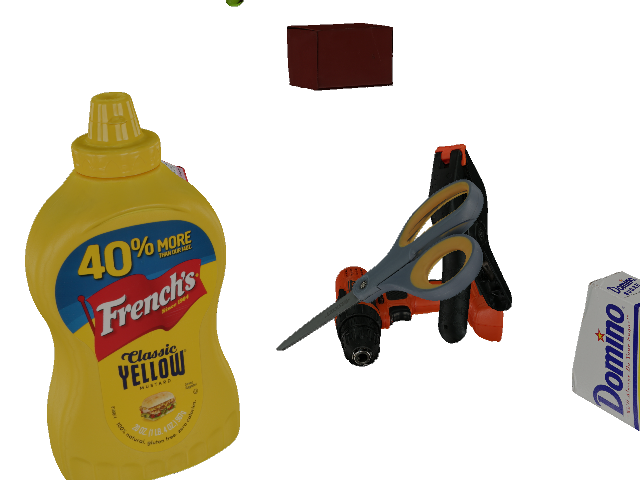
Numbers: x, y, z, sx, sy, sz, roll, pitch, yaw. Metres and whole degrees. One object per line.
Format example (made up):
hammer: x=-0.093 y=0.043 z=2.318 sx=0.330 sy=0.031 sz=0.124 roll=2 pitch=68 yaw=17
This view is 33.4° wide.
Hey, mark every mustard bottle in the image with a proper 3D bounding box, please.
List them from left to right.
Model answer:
mustard bottle: x=-0.092 y=0.023 z=0.521 sx=0.096 sy=0.192 sz=0.058 roll=-12 pitch=24 yaw=-22

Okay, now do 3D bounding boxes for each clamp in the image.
clamp: x=0.124 y=0.004 z=0.943 sx=0.039 sy=0.171 sz=0.120 roll=-10 pitch=15 yaw=29

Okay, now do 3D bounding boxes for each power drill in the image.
power drill: x=0.109 y=0.082 z=1.217 sx=0.187 sy=0.057 sz=0.184 roll=-1 pitch=27 yaw=-1

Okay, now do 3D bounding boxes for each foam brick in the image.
foam brick: x=0.017 y=-0.158 z=0.914 sx=0.078 sy=0.051 sz=0.053 roll=-8 pitch=18 yaw=-28

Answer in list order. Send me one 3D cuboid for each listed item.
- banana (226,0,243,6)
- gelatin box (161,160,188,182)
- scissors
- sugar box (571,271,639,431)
banana: x=-0.116 y=-0.200 z=0.683 sx=0.198 sy=0.069 sz=0.037 roll=19 pitch=-34 yaw=28
gelatin box: x=-0.137 y=-0.021 z=0.894 sx=0.030 sy=0.073 sz=0.089 roll=21 pitch=17 yaw=-23
scissors: x=0.043 y=0.040 z=0.747 sx=0.016 sy=0.202 sz=0.096 roll=32 pitch=22 yaw=-31
sugar box: x=0.253 y=0.098 z=0.719 sx=0.048 sy=0.093 sz=0.176 roll=-16 pitch=30 yaw=-38
